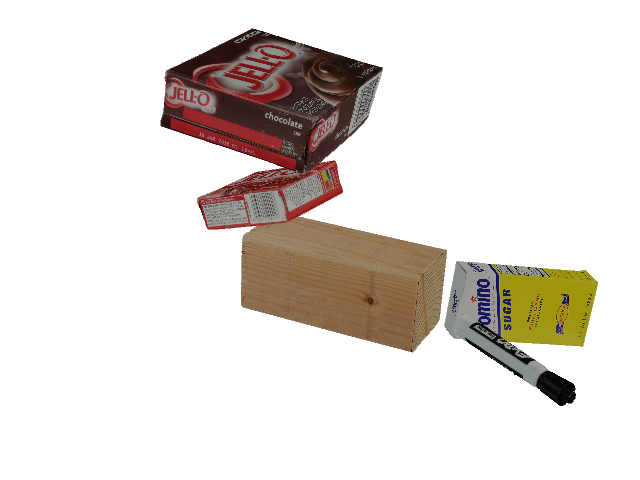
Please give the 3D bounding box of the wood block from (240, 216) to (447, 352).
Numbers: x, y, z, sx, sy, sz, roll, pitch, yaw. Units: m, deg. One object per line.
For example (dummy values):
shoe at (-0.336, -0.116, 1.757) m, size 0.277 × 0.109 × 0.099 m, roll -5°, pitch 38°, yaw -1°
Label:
wood block at (0.023, 0.043, 1.174) m, size 0.206 × 0.091 × 0.090 m, roll 14°, pitch 26°, yaw 22°

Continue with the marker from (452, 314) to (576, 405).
marker at (0.146, 0.090, 0.806) m, size 0.020 × 0.020 × 0.121 m, roll 0°, pitch 23°, yaw -37°

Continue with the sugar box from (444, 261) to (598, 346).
sugar box at (0.251, 0.080, 1.339) m, size 0.176 × 0.093 × 0.048 m, roll 3°, pitch 19°, yaw -13°

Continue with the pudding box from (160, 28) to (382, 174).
pudding box at (-0.026, -0.083, 0.612) m, size 0.090 × 0.039 × 0.113 m, roll 20°, pitch 27°, yaw 14°

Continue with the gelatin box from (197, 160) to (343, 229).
gelatin box at (-0.039, -0.036, 0.830) m, size 0.089 × 0.030 × 0.073 m, roll -4°, pitch 17°, yaw 40°
